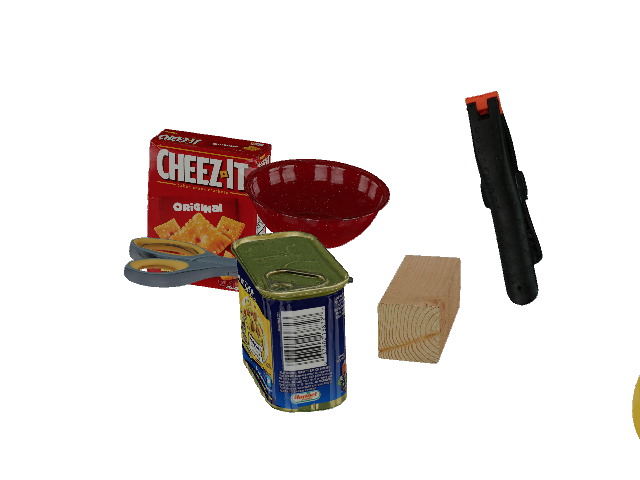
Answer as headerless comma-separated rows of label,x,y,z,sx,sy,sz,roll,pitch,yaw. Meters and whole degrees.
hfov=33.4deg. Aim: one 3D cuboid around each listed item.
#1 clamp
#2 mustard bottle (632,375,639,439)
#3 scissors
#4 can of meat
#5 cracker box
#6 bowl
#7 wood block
clamp,0.152,-0.033,0.875,0.039,0.171,0.120,-17,20,12
mustard bottle,0.220,0.102,0.566,0.096,0.058,0.191,-3,36,0
scissors,-0.081,0.029,0.923,0.202,0.016,0.096,12,22,16
can of meat,-0.019,0.051,0.677,0.057,0.084,0.102,-8,21,-15
cracker box,-0.163,-0.040,1.534,0.164,0.214,0.072,9,22,10
bowl,-0.006,-0.035,1.182,0.162,0.055,0.162,4,27,-2
wood block,0.152,0.099,1.610,0.091,0.090,0.205,4,20,15
